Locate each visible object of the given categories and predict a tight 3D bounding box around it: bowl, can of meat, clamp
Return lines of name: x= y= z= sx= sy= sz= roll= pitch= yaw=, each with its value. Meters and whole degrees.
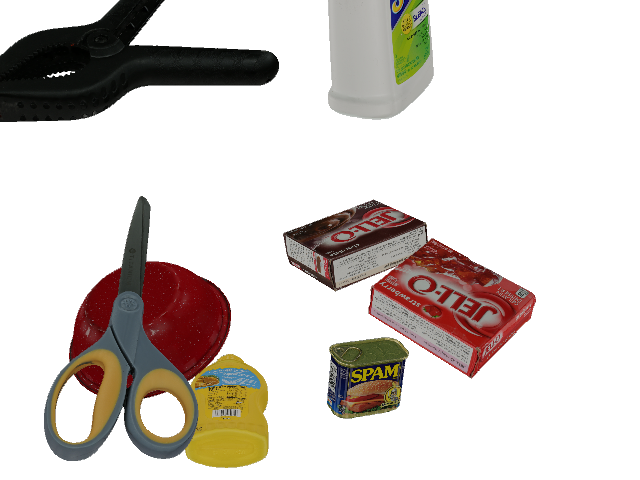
bowl: x=-0.168 y=0.071 z=1.003 sx=0.162 sy=0.055 sz=0.162 roll=-10 pitch=42 yaw=8
can of meat: x=0.060 y=0.181 z=1.400 sx=0.102 sy=0.084 sz=0.057 roll=-5 pitch=25 yaw=-22
clamp: x=-0.146 y=-0.127 z=0.765 sx=0.209 sy=0.036 sz=0.165 roll=-31 pitch=51 yaw=-31

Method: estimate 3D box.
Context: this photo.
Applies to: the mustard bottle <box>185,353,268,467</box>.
mustard bottle: x=-0.112 y=0.195 z=1.296 sx=0.096 sy=0.058 sz=0.191 roll=-2 pitch=27 yaw=-2

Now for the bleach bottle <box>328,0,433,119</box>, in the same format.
bleach bottle: x=0.040 y=-0.227 z=0.823 sx=0.068 sy=0.251 sz=0.102 roll=13 pitch=37 yaw=28

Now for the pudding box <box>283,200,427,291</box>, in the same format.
pudding box: x=0.035 y=0.003 z=1.035 sx=0.113 sy=0.039 sz=0.090 roll=-23 pitch=26 yaw=-24

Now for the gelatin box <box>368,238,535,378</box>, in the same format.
gelatin box: x=0.089 y=0.043 z=0.727 sx=0.089 sy=0.030 sz=0.073 roll=31 pitch=46 yaw=27

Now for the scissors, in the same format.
scissors: x=-0.103 y=0.055 z=0.660 sx=0.096 sy=0.201 sz=0.016 roll=20 pitch=-43 yaw=0
